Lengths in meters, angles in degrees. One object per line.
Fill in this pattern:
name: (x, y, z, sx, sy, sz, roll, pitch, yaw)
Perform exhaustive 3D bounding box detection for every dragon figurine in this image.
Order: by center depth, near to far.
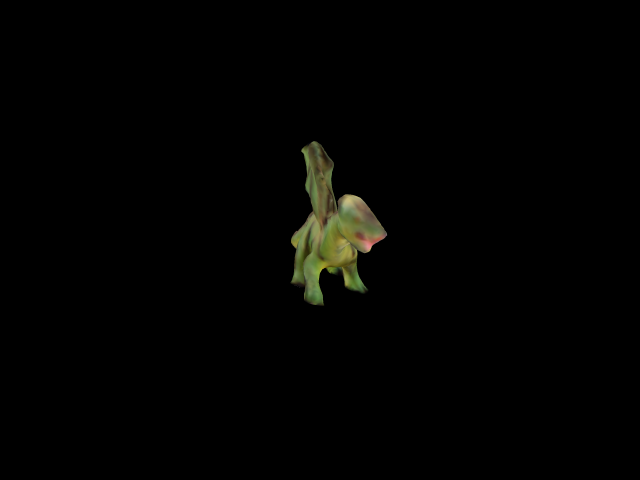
dragon figurine: (0.003, -0.043, 0.850, 0.122, 0.239, 0.415, -6, 19, -18)
